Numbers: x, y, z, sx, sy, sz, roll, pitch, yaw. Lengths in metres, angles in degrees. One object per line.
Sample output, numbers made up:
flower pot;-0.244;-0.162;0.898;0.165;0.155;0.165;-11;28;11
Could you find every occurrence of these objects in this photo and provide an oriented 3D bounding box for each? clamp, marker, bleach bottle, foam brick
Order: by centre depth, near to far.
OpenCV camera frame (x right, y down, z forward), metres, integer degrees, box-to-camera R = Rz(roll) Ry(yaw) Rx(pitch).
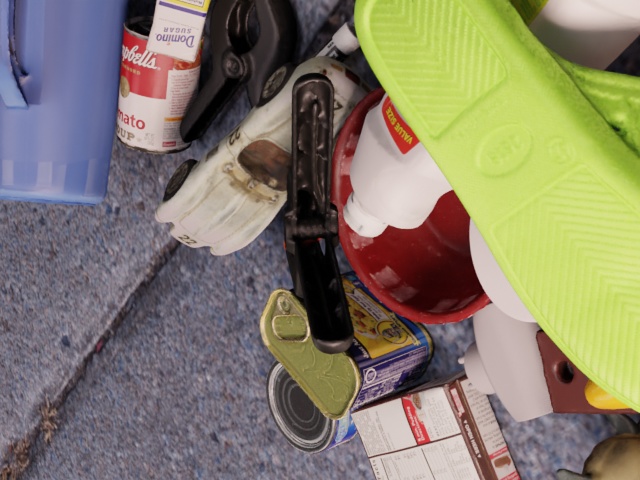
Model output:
bleach bottle;0.084;-0.079;0.590;0.251;0.068;0.102;-53;40;44
foam brick;0.177;0.071;0.632;0.078;0.051;0.053;-12;92;49
clamp;-0.005;0.001;0.703;0.210;0.036;0.164;110;157;-77
marker;-0.014;-0.115;0.791;0.121;0.020;0.020;-41;70;29
clamp;-0.050;-0.129;0.838;0.120;0.039;0.172;30;123;21

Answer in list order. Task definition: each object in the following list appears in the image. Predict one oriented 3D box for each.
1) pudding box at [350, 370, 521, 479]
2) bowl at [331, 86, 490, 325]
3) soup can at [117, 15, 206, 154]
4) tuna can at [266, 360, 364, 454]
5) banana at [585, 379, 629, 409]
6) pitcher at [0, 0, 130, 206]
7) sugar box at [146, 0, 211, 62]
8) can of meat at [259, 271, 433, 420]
pudding box;0.081;0.150;0.774;0.114;0.039;0.090;-29;81;50
bowl;0.081;-0.028;0.707;0.162;0.055;0.162;17;113;45
soup can;-0.137;-0.133;0.910;0.069;0.068;0.102;33;125;38
tuna can;-0.005;0.129;0.866;0.086;0.033;0.086;17;114;44
banana;0.205;0.068;0.512;0.069;0.037;0.198;-58;25;-10
pitcher;-0.234;-0.153;0.911;0.145;0.149;0.243;4;91;54
sugar box;-0.090;-0.235;0.814;0.093;0.048;0.176;-89;13;-55
can of meat;0.020;0.072;0.783;0.102;0.083;0.057;46;132;29
